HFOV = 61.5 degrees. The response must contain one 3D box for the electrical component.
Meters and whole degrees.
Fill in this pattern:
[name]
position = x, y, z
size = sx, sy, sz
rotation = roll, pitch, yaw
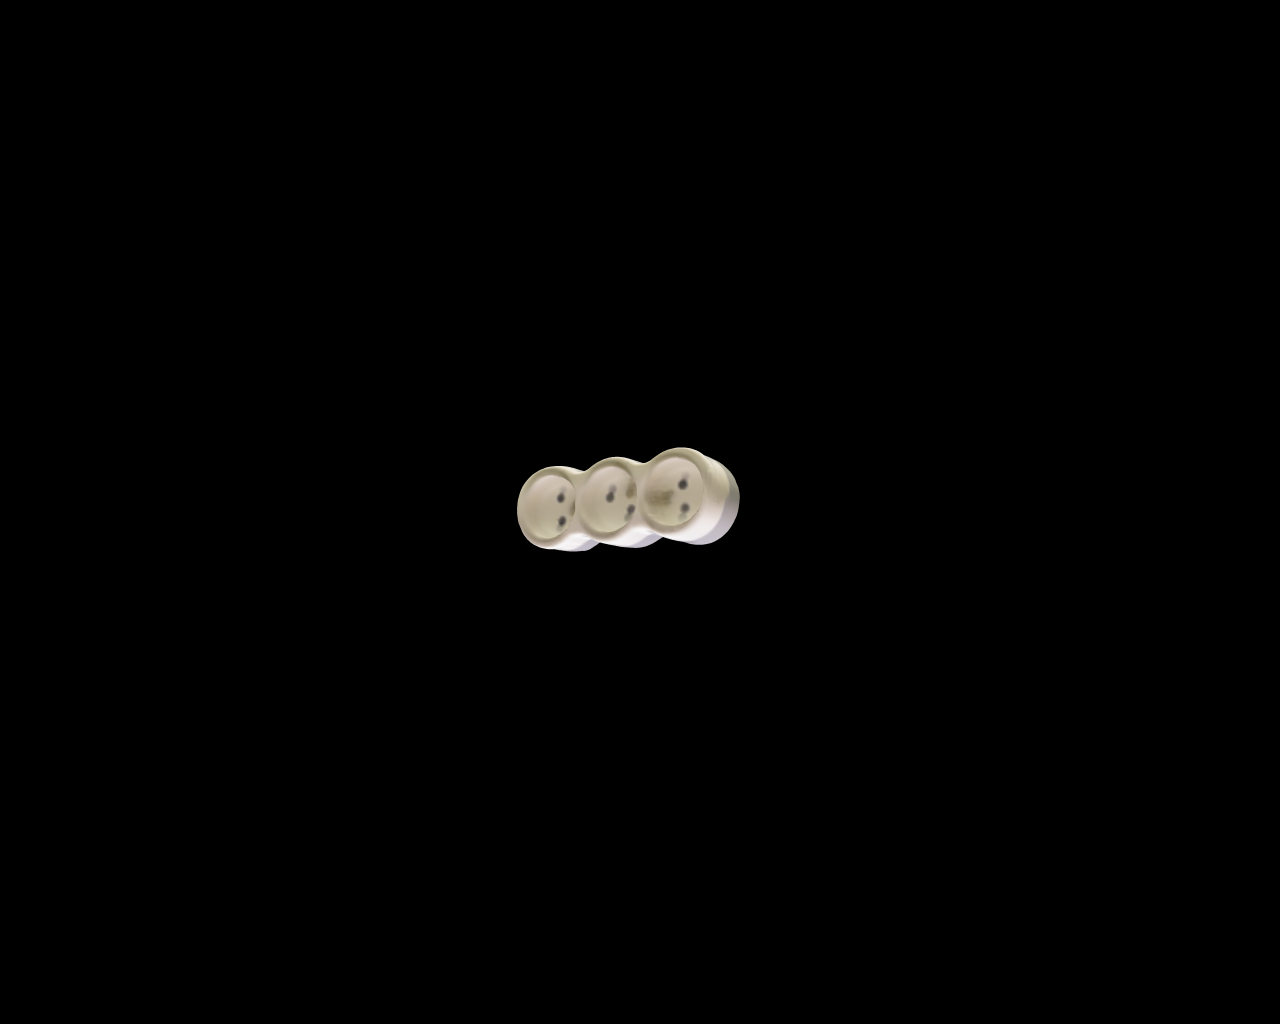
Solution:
[electrical component]
position = 0.001, -0.003, 0.650
size = 0.138, 0.052, 0.074
rotation = -5, -10, 32
